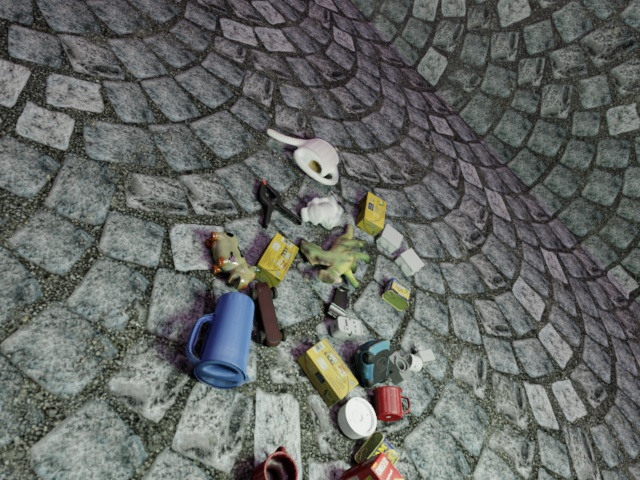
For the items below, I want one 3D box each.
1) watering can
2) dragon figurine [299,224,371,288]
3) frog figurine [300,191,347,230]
[{"bbox_3d":[-0.045,-0.366,2.123,0.348,0.102,0.228,43,39,1],"label":"watering can"},{"bbox_3d":[0.043,0.035,1.851,0.242,0.120,0.419,17,29,-19],"label":"dragon figurine"},{"bbox_3d":[0.006,-0.098,1.953,0.160,0.121,0.138,-29,83,-13],"label":"frog figurine"}]
